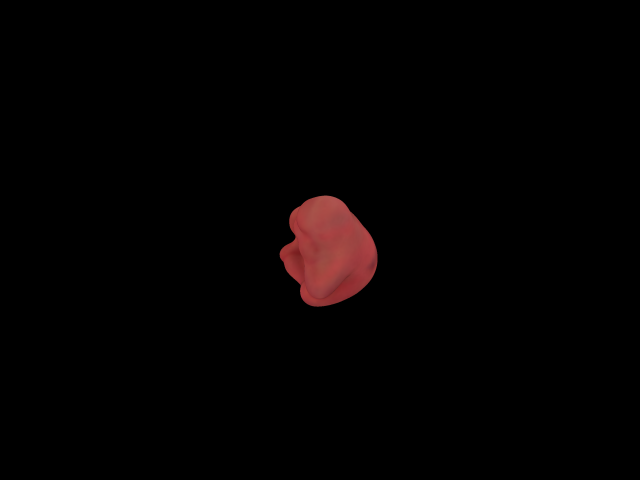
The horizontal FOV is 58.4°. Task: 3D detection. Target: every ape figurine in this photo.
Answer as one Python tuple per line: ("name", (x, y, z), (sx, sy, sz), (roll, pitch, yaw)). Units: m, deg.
("ape figurine", (0.004, 0.001, 0.400), (0.076, 0.092, 0.078), (8, 56, 6))
